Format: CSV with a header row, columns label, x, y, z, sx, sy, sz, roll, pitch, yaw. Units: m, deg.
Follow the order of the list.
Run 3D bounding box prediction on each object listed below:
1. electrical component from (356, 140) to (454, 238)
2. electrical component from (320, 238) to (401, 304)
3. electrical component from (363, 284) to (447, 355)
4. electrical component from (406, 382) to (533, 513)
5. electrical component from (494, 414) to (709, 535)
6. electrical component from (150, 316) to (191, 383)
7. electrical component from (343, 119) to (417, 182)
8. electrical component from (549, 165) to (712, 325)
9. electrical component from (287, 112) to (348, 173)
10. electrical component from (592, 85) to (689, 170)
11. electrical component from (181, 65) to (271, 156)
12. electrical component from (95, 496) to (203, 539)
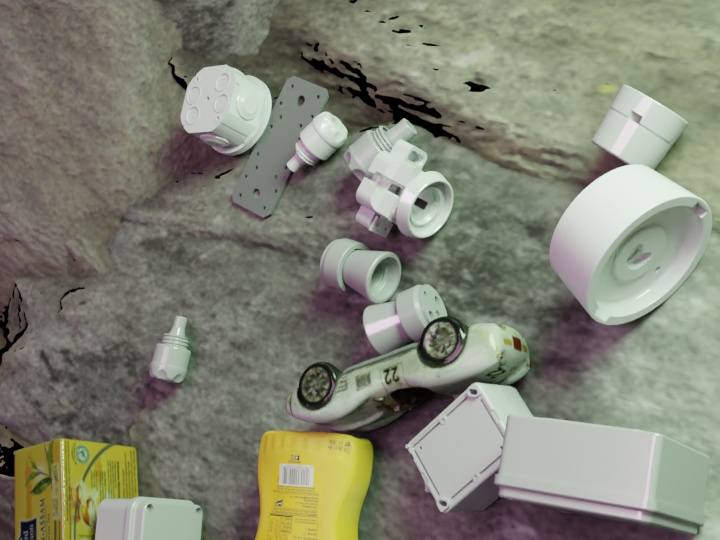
label,x,y,z,sx,sy,sz,roll,pitch,yaw
electrical component,0.039,-0.060,0.886,0.057,0.058,0.078,33,96,39
electrical component,0.000,0.000,0.903,0.055,0.045,0.045,19,88,37
electrical component,0.037,0.040,0.866,0.055,0.045,0.045,-25,64,27
electrical component,0.086,0.136,0.798,0.096,0.061,0.061,-47,55,25
electrical component,0.162,0.135,0.713,0.109,0.109,0.056,3,76,35
electrical component,-0.175,0.074,1.009,0.035,0.035,0.061,5,77,36
electrical component,0.020,-0.103,0.919,0.062,0.043,0.043,-40,58,17
electrical component,0.182,-0.022,0.748,0.108,0.108,0.060,-51,49,12
electrical component,-0.042,-0.112,0.970,0.061,0.035,0.035,-41,57,22
electrical component,0.203,-0.101,0.786,0.055,0.055,0.047,40,104,35
electrical component,-0.128,-0.154,1.028,0.080,0.051,0.080,-14,66,35
electrical component,-0.185,0.256,0.937,0.057,0.078,0.113,-8,72,36
